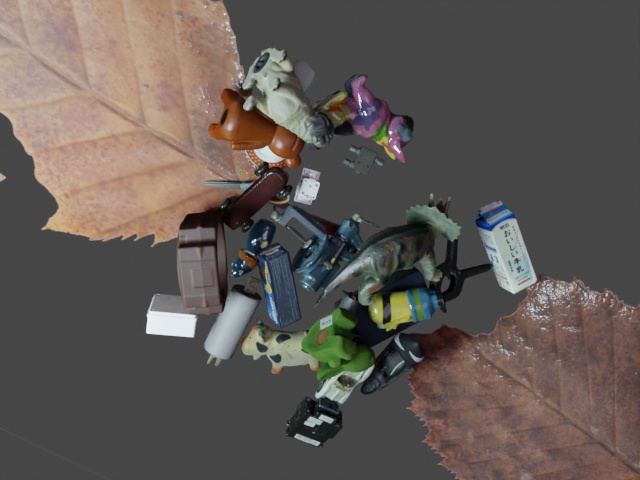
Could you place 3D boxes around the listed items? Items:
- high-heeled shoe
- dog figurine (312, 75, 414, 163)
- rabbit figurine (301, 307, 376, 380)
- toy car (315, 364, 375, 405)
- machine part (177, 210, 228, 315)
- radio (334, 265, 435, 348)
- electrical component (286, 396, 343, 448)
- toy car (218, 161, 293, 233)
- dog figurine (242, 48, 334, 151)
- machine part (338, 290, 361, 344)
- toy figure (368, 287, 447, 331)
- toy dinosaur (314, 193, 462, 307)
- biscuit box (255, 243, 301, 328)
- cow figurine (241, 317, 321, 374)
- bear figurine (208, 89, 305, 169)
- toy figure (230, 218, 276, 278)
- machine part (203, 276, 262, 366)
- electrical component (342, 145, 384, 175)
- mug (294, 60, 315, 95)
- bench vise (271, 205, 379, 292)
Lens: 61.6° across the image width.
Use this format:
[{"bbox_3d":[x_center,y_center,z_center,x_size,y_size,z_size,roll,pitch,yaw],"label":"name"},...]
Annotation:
[{"bbox_3d":[0.168,0.311,1.320,0.145,0.248,0.086,-38,74,-19],"label":"high-heeled shoe"},{"bbox_3d":[0.106,-0.253,1.213,0.191,0.108,0.219,-37,106,-2],"label":"dog figurine"},{"bbox_3d":[0.050,0.264,1.237,0.159,0.121,0.170,-36,126,23],"label":"rabbit figurine"},{"bbox_3d":[0.062,0.354,1.366,0.073,0.056,0.201,29,117,-15],"label":"toy car"},{"bbox_3d":[-0.255,0.048,1.177,0.087,0.201,0.200,-3,108,-3],"label":"machine part"},{"bbox_3d":[0.165,0.169,1.351,0.230,0.073,0.131,-28,108,0],"label":"radio"},{"bbox_3d":[-0.008,0.464,1.382,0.115,0.058,0.134,27,118,-18],"label":"electrical component"},{"bbox_3d":[-0.149,-0.095,1.221,0.089,0.053,0.202,40,121,-18],"label":"toy car"},{"bbox_3d":[-0.052,-0.292,1.114,0.190,0.121,0.172,28,58,-39],"label":"dog figurine"},{"bbox_3d":[0.064,0.189,1.283,0.084,0.039,0.138,13,108,3],"label":"machine part"},{"bbox_3d":[0.203,0.154,1.268,0.180,0.082,0.089,-16,85,10],"label":"toy figure"},{"bbox_3d":[0.167,0.025,1.221,0.405,0.131,0.191,-22,128,-25],"label":"toy dinosaur"},{"bbox_3d":[-0.097,0.110,1.264,0.063,0.059,0.202,-23,124,-24],"label":"biscuit box"},{"bbox_3d":[-0.096,0.258,1.321,0.195,0.085,0.127,-1,110,-7],"label":"cow figurine"},{"bbox_3d":[-0.124,-0.240,1.169,0.196,0.132,0.120,14,103,-31],"label":"bear figurine"},{"bbox_3d":[-0.157,0.024,1.263,0.058,0.064,0.154,29,99,-13],"label":"toy figure"},{"bbox_3d":[-0.210,0.196,1.289,0.079,0.079,0.243,25,99,-15],"label":"machine part"},{"bbox_3d":[0.104,-0.186,1.277,0.094,0.021,0.063,23,99,-15],"label":"electrical component"},{"bbox_3d":[-0.072,-0.351,1.184,0.107,0.081,0.109,-44,92,-6],"label":"mug"},{"bbox_3d":[-0.006,-0.006,1.256,0.240,0.129,0.223,40,91,-20],"label":"bench vise"}]
